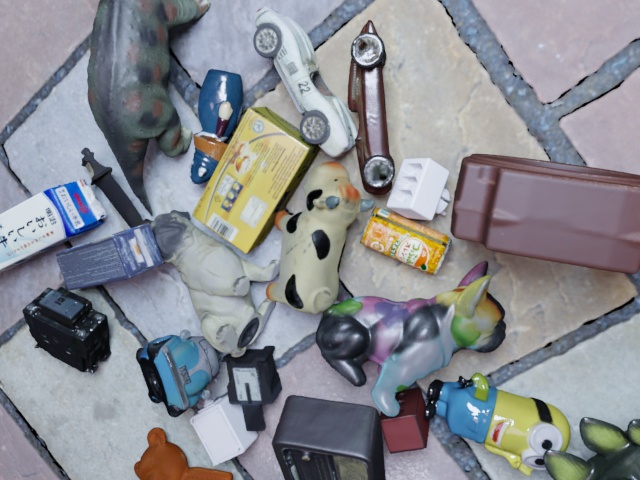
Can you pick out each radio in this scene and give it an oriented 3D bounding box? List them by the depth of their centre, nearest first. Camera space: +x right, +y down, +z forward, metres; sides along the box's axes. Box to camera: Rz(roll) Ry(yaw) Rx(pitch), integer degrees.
[{"bbox_3d":[0.019,0.306,0.732,0.131,0.073,0.229,5,133,15],"label":"radio"}]

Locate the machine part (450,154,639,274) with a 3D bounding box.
[{"bbox_3d":[0.244,-0.037,0.566,0.202,0.201,0.087,9,104,13],"label":"machine part"}]

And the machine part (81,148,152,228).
[{"bbox_3d":[-0.299,-0.068,0.781,0.138,0.039,0.084,56,153,-11],"label":"machine part"}]

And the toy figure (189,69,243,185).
[{"bbox_3d":[-0.140,-0.146,0.716,0.058,0.064,0.154,13,106,-4],"label":"toy figure"}]

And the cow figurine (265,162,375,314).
[{"bbox_3d":[-0.001,-0.002,0.677,0.127,0.085,0.194,18,100,54],"label":"cow figurine"}]

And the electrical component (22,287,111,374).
[{"bbox_3d":[-0.392,0.136,0.836,0.115,0.058,0.134,21,133,8],"label":"electrical component"}]

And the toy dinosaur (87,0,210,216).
[{"bbox_3d":[-0.233,-0.209,0.659,0.131,0.192,0.404,7,104,15],"label":"toy dinosaur"}]

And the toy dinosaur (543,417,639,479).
[{"bbox_3d":[0.366,0.284,0.624,0.198,0.105,0.470,11,110,-17],"label":"toy dinosaur"}]

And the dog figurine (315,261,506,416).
[{"bbox_3d":[0.123,0.099,0.688,0.191,0.108,0.219,41,106,5],"label":"dog figurine"}]

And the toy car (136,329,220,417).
[{"bbox_3d":[-0.202,0.187,0.792,0.162,0.103,0.109,-20,88,59],"label":"toy car"}]

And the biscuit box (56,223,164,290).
[{"bbox_3d":[-0.306,0.026,0.766,0.203,0.059,0.062,-10,102,43],"label":"biscuit box"}]

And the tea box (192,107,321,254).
[{"bbox_3d":[-0.085,-0.080,0.715,0.098,0.068,0.169,36,109,4],"label":"tea box"}]

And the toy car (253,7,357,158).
[{"bbox_3d":[-0.017,-0.196,0.665,0.056,0.073,0.201,-26,96,23],"label":"toy car"}]

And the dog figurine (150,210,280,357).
[{"bbox_3d":[-0.169,0.063,0.770,0.191,0.121,0.172,24,105,23],"label":"dog figurine"}]

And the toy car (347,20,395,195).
[{"bbox_3d":[0.061,-0.154,0.645,0.053,0.089,0.202,-5,104,12],"label":"toy car"}]

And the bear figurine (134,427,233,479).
[{"bbox_3d":[-0.214,0.396,0.842,0.196,0.132,0.120,30,105,0],"label":"bear figurine"}]

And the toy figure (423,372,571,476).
[{"bbox_3d":[0.231,0.229,0.702,0.180,0.089,0.082,17,135,20],"label":"toy figure"}]

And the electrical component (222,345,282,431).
[{"bbox_3d":[-0.097,0.221,0.805,0.075,0.048,0.119,-8,102,17],"label":"electrical component"}]
